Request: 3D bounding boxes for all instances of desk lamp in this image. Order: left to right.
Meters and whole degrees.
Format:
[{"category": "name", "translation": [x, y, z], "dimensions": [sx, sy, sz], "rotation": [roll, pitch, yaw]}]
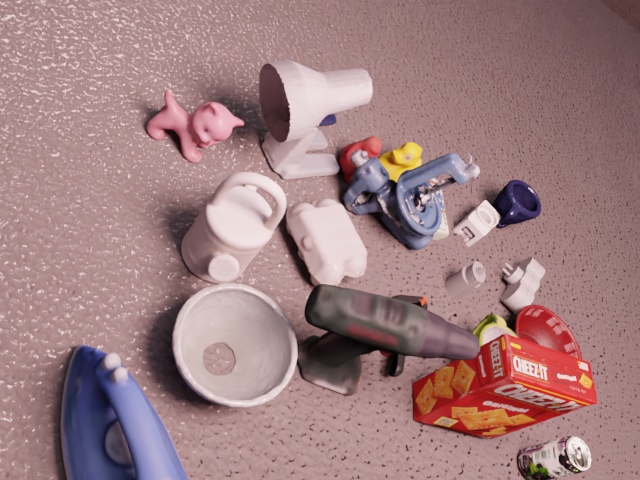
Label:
[{"category": "desk lamp", "translation": [-0.021, -0.202, 0.945], "dimensions": [0.204, 0.213, 0.118], "rotation": [-11, 67, -37]}]

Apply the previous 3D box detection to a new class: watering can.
[{"category": "watering can", "translation": [-0.112, -0.018, 0.779], "dimensions": [0.101, 0.193, 0.172], "rotation": [6, 58, -29]}]

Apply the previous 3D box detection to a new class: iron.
[{"category": "iron", "translation": [-0.205, 0.207, 0.608], "dimensions": [0.119, 0.141, 0.258], "rotation": [-15, 70, -38]}]

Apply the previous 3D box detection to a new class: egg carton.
[{"category": "egg carton", "translation": [0.009, 0.003, 0.927], "dimensions": [0.107, 0.069, 0.150], "rotation": [-14, 70, -38]}]

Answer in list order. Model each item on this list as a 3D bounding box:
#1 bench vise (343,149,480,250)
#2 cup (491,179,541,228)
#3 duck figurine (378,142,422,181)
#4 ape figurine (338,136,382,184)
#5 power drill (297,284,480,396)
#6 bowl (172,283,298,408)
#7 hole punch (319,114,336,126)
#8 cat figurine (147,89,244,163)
[{"category": "bench vise", "translation": [0.150, -0.088, 0.976], "dimensions": [0.208, 0.219, 0.121], "rotation": [23, 51, -18]}, {"category": "cup", "translation": [0.394, -0.060, 1.200], "dimensions": [0.091, 0.094, 0.118], "rotation": [46, 48, 2]}, {"category": "duck figurine", "translation": [0.166, -0.157, 1.122], "dimensions": [0.105, 0.086, 0.077], "rotation": [-8, 66, -36]}, {"category": "ape figurine", "translation": [0.080, -0.157, 1.062], "dimensions": [0.078, 0.092, 0.076], "rotation": [2, 60, -32]}, {"category": "power drill", "translation": [0.068, 0.141, 0.782], "dimensions": [0.230, 0.208, 0.075], "rotation": [24, 51, -18]}, {"category": "bowl", "translation": [-0.118, 0.145, 0.750], "dimensions": [0.168, 0.074, 0.167], "rotation": [17, 53, -23]}, {"category": "hole punch", "translation": [-0.007, -0.280, 1.087], "dimensions": [0.109, 0.091, 0.101], "rotation": [-13, 69, -38]}, {"category": "cat figurine", "translation": [-0.190, -0.187, 0.890], "dimensions": [0.128, 0.117, 0.067], "rotation": [31, 49, -12]}]
